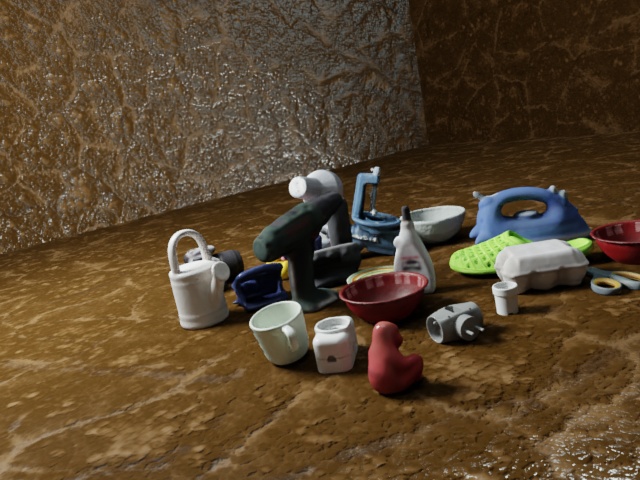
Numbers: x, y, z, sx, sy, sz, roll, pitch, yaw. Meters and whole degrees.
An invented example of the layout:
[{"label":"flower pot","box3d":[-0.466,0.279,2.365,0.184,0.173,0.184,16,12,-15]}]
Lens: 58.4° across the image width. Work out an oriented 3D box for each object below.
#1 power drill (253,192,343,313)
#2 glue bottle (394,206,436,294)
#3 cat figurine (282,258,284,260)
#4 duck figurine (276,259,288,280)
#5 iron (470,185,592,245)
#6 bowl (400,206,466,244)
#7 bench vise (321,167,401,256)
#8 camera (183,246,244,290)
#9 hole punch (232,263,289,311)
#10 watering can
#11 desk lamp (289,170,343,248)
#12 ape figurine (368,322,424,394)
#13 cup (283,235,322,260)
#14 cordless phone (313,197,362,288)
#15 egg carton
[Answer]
[{"label":"power drill","box3d":[-0.024,0.028,1.138,0.075,0.208,0.230,3,19,45]},{"label":"glue bottle","box3d":[0.173,0.019,1.094,0.078,0.173,0.037,-7,13,14]},{"label":"cat figurine","box3d":[-0.056,0.001,1.484,0.067,0.118,0.128,-1,16,35]},{"label":"duck figurine","box3d":[-0.105,0.048,1.392,0.078,0.086,0.104,-19,15,-32]},{"label":"iron","box3d":[0.461,-0.056,1.259,0.258,0.141,0.118,-9,13,7]},{"label":"bowl","box3d":[0.288,-0.033,1.448,0.167,0.075,0.167,-10,13,3]},{"label":"bench vise","box3d":[0.097,-0.060,1.392,0.207,0.220,0.121,-11,13,0]},{"label":"camera","box3d":[-0.258,0.063,1.415,0.137,0.101,0.142,-16,14,-22]},{"label":"hole punch","box3d":[-0.133,0.091,1.216,0.109,0.091,0.100,-16,14,-21]},{"label":"watering can","box3d":[-0.246,0.073,1.156,0.172,0.194,0.101,-6,14,20]},{"label":"desk lamp","box3d":[-0.015,-0.082,1.593,0.117,0.214,0.204,-4,15,27]},{"label":"ape figurine","box3d":[0.094,0.153,0.767,0.076,0.092,0.077,-18,15,-29]},{"label":"cup","box3d":[-0.041,0.044,1.337,0.091,0.095,0.118,0,17,39]},{"label":"cordless phone","box3d":[0.012,0.005,1.262,0.148,0.185,0.094,-14,13,-15]},{"label":"egg carton","box3d":[0.396,0.046,1.032,0.150,0.069,0.107,-10,13,4]}]
